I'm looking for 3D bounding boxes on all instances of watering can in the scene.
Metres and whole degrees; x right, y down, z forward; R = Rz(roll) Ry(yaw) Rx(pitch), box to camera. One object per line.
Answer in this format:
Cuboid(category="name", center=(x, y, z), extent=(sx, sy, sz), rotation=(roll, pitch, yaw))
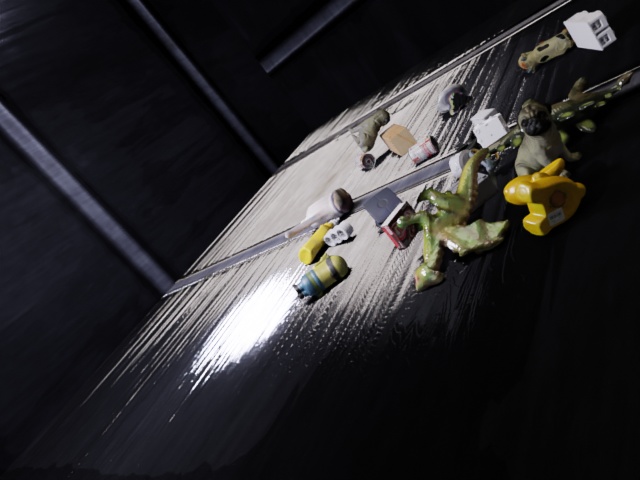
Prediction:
Cuboid(category="watering can", center=(0.006, -0.102, 2.028), extent=(0.222, 0.104, 0.353), rotation=(-31, 5, 28))

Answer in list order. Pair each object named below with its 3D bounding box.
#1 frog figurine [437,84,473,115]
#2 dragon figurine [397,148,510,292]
Cuboid(category="frog figurine", center=(0.549, -0.605, 2.199), extent=(0.137, 0.121, 0.162), rotation=(-57, 27, 8))
Cuboid(category="dragon figurine", center=(0.348, -0.049, 1.244), extent=(0.411, 0.120, 0.246), rotation=(-47, 45, -4))
